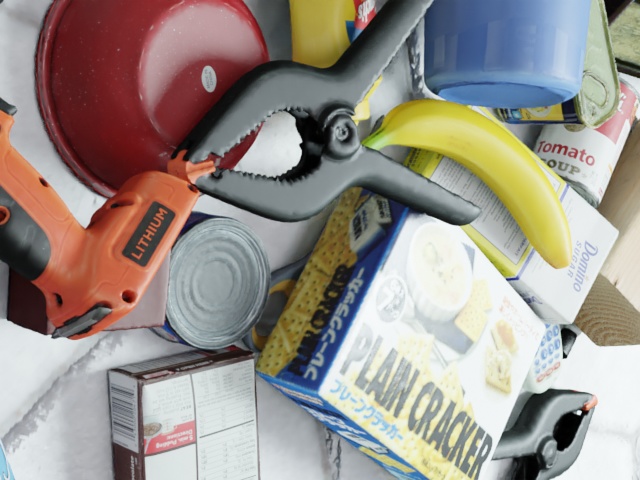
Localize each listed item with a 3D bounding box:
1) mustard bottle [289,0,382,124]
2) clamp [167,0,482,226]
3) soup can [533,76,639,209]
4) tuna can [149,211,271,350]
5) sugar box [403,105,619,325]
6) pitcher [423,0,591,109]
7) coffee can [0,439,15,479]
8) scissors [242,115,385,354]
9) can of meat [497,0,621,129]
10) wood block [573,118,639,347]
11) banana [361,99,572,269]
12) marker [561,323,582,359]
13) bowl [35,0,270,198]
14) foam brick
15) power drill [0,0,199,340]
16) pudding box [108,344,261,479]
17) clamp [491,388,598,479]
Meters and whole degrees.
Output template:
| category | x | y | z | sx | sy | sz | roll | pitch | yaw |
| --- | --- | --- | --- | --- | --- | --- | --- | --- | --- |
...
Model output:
| category | x | y | z | sx | sy | sz | roll | pitch | yaw |
| --- | --- | --- | --- | --- | --- | --- | --- | --- | --- |
| mustard bottle | 0.009 | -0.154 | 0.693 | 0.096 | 0.058 | 0.192 | -37 | 127 | -72 |
| clamp | 0.012 | -0.057 | 0.641 | 0.209 | 0.036 | 0.164 | -25 | 107 | -26 |
| soup can | 0.216 | -0.082 | 0.885 | 0.068 | 0.069 | 0.102 | 35 | 73 | -38 |
| tuna can | -0.073 | 0.026 | 0.672 | 0.085 | 0.034 | 0.086 | -6 | 100 | -40 |
| sugar box | 0.143 | -0.021 | 0.819 | 0.176 | 0.048 | 0.093 | 41 | 70 | -22 |
| pitcher | 0.121 | -0.220 | 0.737 | 0.144 | 0.149 | 0.243 | 7 | 86 | -51 |
| coffee can | -0.203 | 0.128 | 0.528 | 0.102 | 0.103 | 0.140 | -27 | 112 | -36 |
| scissors | -0.005 | 0.001 | 0.738 | 0.096 | 0.016 | 0.202 | 13 | 87 | -44 |
| can of meat | 0.177 | -0.139 | 0.831 | 0.057 | 0.084 | 0.102 | -35 | 117 | -36 |
| wood block | 0.289 | -0.015 | 0.928 | 0.090 | 0.090 | 0.206 | 44 | 67 | -14 |
| banana | 0.115 | -0.049 | 0.760 | 0.197 | 0.037 | 0.069 | 28 | 91 | -23 |
| marker | 0.239 | 0.059 | 0.955 | 0.121 | 0.020 | 0.020 | -52 | 125 | -23 |
| bowl | -0.083 | -0.096 | 0.634 | 0.161 | 0.055 | 0.162 | -7 | 100 | -40 |
| foam brick | -0.132 | 0.023 | 0.609 | 0.078 | 0.053 | 0.051 | -1 | 96 | -39 |
| power drill | -0.151 | -0.055 | 0.535 | 0.187 | 0.057 | 0.184 | 42 | 47 | -20 |
| pudding box | -0.083 | 0.129 | 0.675 | 0.089 | 0.039 | 0.113 | -9 | 104 | -40 |
| clamp | 0.176 | 0.174 | 0.904 | 0.171 | 0.039 | 0.120 | -47 | 128 | -31 |
